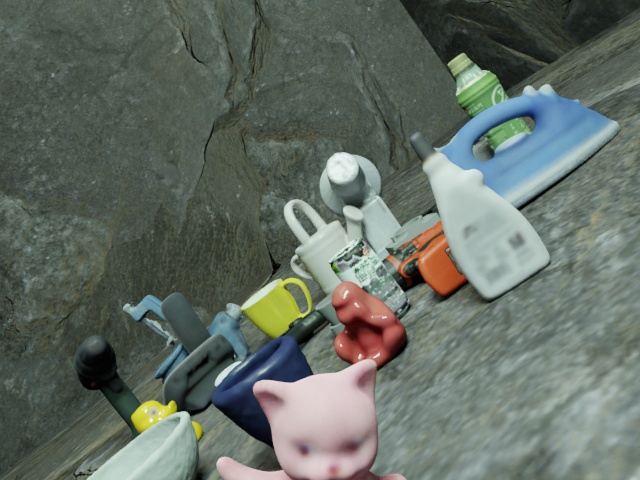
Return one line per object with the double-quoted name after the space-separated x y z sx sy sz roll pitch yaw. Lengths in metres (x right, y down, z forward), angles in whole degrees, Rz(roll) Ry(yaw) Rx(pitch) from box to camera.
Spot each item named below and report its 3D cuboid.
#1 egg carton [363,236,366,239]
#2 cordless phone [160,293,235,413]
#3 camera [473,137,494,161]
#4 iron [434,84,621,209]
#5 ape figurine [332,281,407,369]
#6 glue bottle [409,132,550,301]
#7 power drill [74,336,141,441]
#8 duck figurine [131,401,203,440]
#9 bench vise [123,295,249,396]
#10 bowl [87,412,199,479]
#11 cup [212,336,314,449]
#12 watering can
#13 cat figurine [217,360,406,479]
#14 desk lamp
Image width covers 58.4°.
0.072 0.021 1.186 0.150 0.069 0.107 -33 6 35 "egg carton"
-0.235 0.194 0.985 0.094 0.185 0.148 -32 6 41 "cordless phone"
0.291 -0.150 1.088 0.143 0.101 0.137 -34 5 28 "camera"
0.277 -0.138 0.809 0.258 0.141 0.118 -36 5 4 "iron"
0.044 0.085 0.595 0.077 0.092 0.076 -31 7 47 "ape figurine"
0.140 -0.031 0.544 0.078 0.173 0.037 -35 5 11 "glue bottle"
-0.353 0.264 1.005 0.076 0.208 0.229 -39 6 -33 "power drill"
-0.228 0.268 0.799 0.104 0.086 0.077 -36 5 6 "duck figurine"
-0.253 0.175 1.090 0.208 0.220 0.121 -38 5 -23 "bench vise"
-0.187 0.264 0.605 0.167 0.075 0.167 -36 5 4 "bowl"
-0.038 0.149 0.530 0.092 0.095 0.117 -37 5 -9 "cup"
0.010 0.003 1.039 0.173 0.194 0.101 -36 5 8 "watering can"
-0.007 0.131 0.344 0.127 0.118 0.067 -34 5 24 "cat figurine"
0.084 -0.062 1.031 0.118 0.213 0.203 -36 5 2 "desk lamp"
